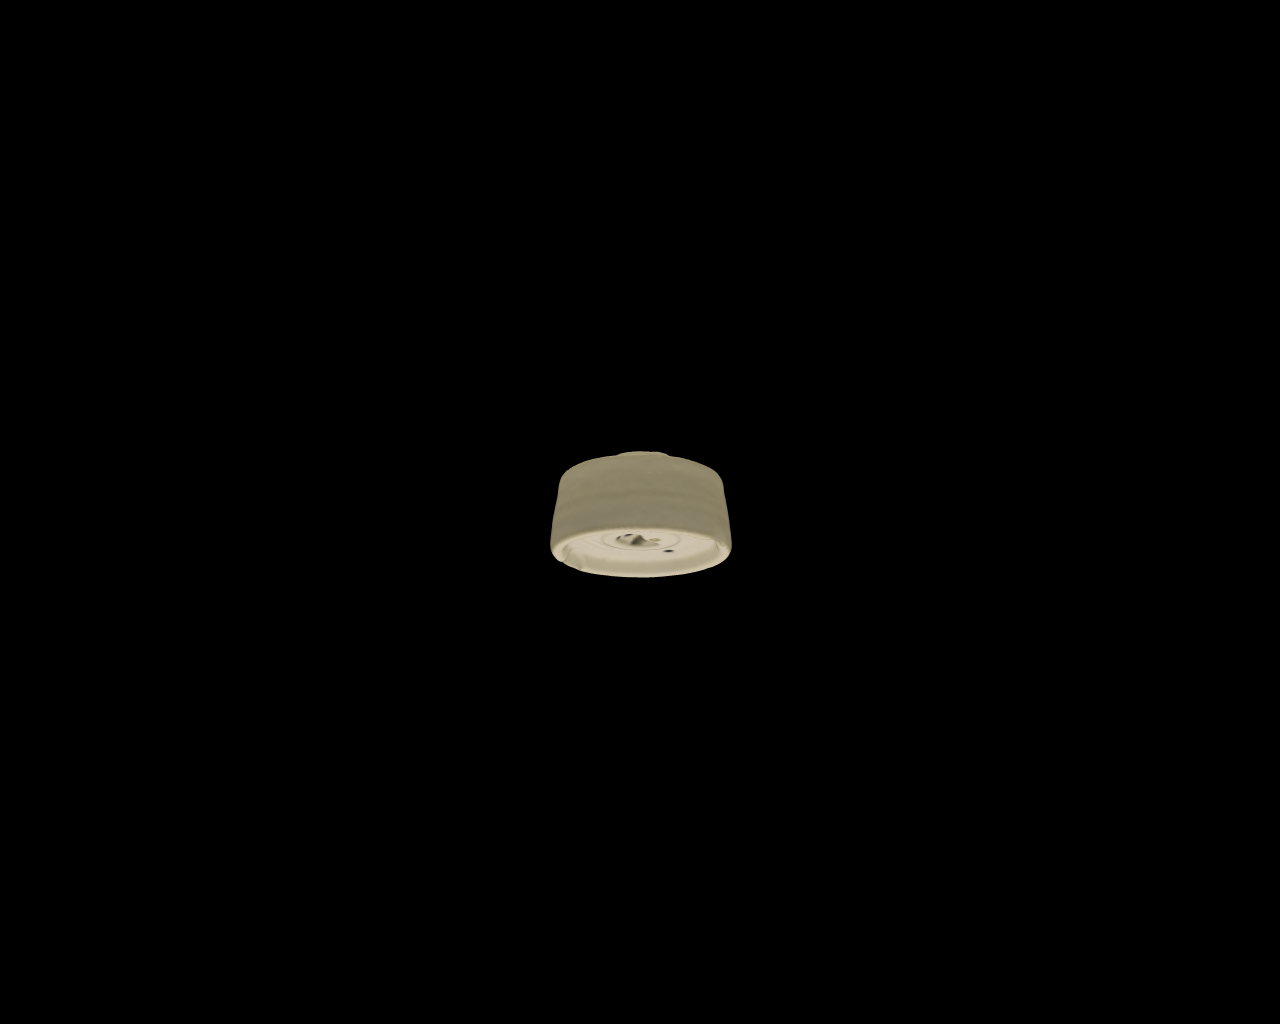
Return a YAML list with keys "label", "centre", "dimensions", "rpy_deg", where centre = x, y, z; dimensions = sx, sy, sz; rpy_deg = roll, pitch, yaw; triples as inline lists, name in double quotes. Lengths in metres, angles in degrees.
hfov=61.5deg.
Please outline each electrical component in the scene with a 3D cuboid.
- label: "electrical component"
  centre: [0.001, -0.003, 0.650]
  dimensions: [0.108, 0.060, 0.108]
  rpy_deg: [0, -18, 0]
